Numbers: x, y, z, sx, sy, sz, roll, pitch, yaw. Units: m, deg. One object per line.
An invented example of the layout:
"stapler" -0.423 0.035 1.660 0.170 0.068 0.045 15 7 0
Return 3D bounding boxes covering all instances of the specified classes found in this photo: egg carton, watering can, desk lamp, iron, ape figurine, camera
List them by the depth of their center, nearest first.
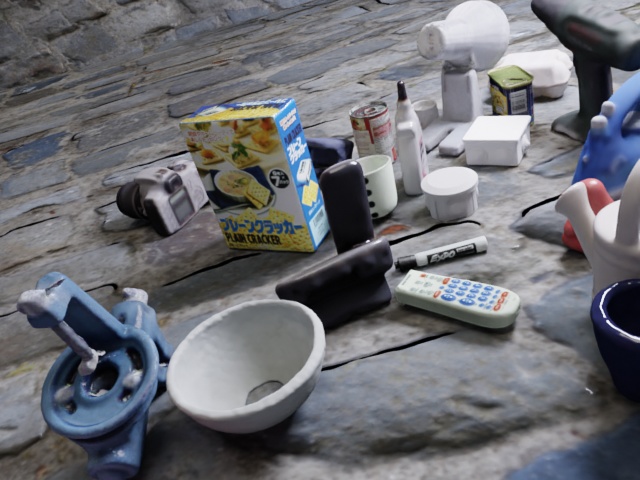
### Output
"watering can" 0.303 -0.003 0.540 0.172 0.194 0.101 11 41 36
"ape figurine" 0.319 -0.032 0.675 0.078 0.092 0.076 -25 33 -14
"iron" 0.419 -0.155 0.774 0.259 0.142 0.118 -32 35 -24
"desk lamp" 0.239 -0.287 0.992 0.117 0.214 0.204 14 43 39
"camera" -0.289 -0.088 1.027 0.136 0.101 0.143 3 37 28
"egg carton" 0.402 -0.315 1.099 0.149 0.069 0.107 3 37 28

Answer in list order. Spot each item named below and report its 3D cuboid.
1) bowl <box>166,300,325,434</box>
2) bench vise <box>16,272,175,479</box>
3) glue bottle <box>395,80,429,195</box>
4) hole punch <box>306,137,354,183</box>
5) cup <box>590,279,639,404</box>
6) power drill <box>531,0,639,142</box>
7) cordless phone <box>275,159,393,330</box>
"bowl" -0.068 0.141 0.597 0.167 0.075 0.167 -11 32 8
"bench vise" -0.233 0.107 0.586 0.121 0.220 0.207 -22 32 -10
"glue bottle" 0.136 -0.160 0.879 0.037 0.173 0.078 -5 34 18
"hole punch" -0.002 -0.155 1.012 0.108 0.091 0.101 6 38 32
"cup" 0.290 0.099 0.483 0.092 0.095 0.117 -29 34 -20
"power drill" 0.410 -0.270 0.893 0.076 0.209 0.229 -23 32 -10
"cordless phone" 0.006 0.002 0.674 0.148 0.185 0.094 -25 33 -14
